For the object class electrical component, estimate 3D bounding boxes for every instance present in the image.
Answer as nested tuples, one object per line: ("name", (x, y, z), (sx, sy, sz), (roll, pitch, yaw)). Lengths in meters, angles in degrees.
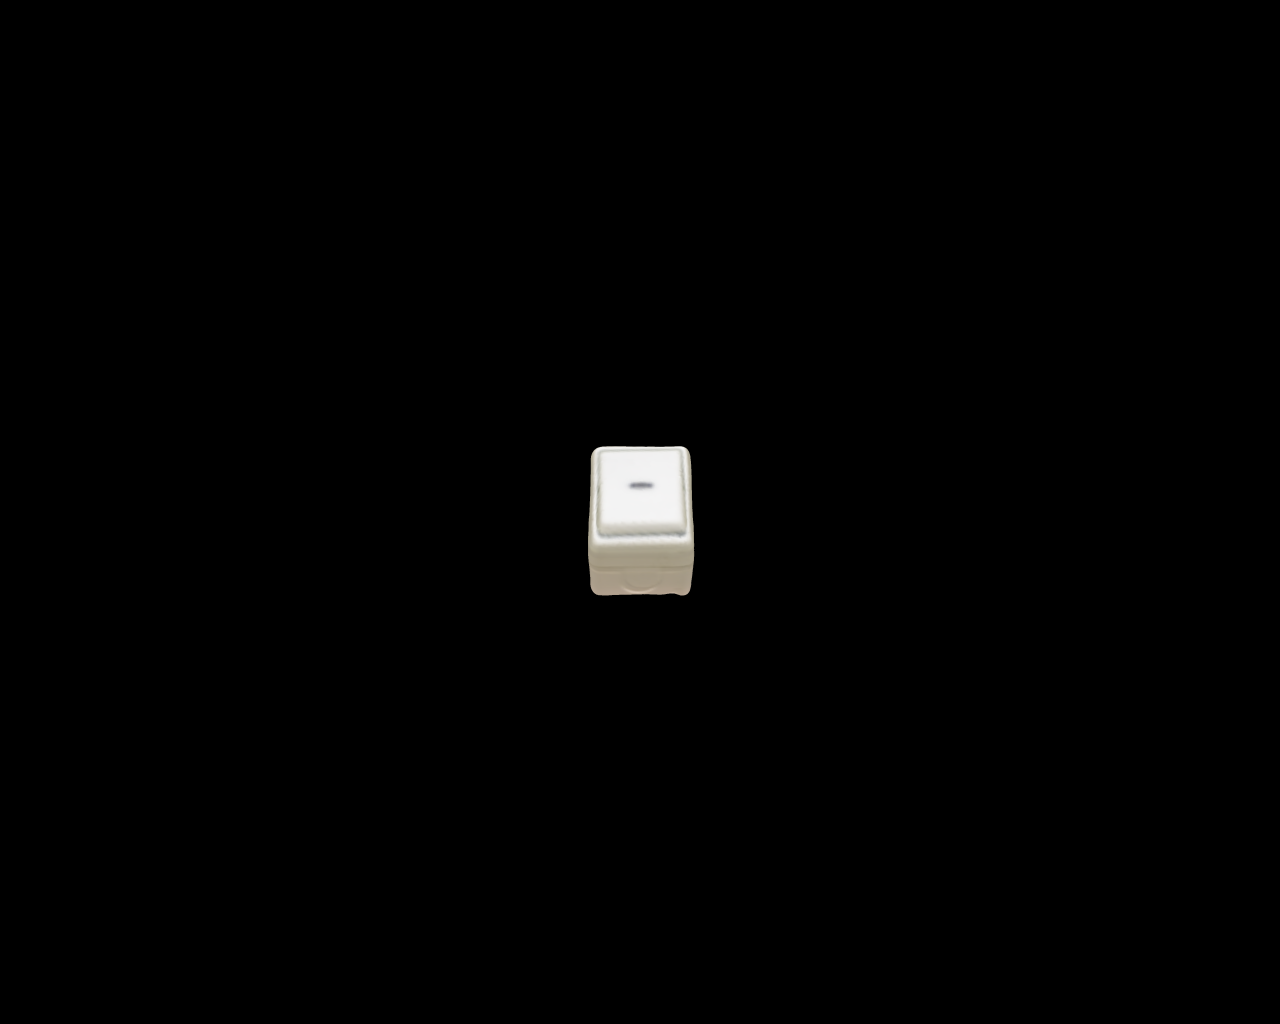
("electrical component", (0.001, -0.003, 0.650), (0.062, 0.096, 0.061), (0, -39, 0))
